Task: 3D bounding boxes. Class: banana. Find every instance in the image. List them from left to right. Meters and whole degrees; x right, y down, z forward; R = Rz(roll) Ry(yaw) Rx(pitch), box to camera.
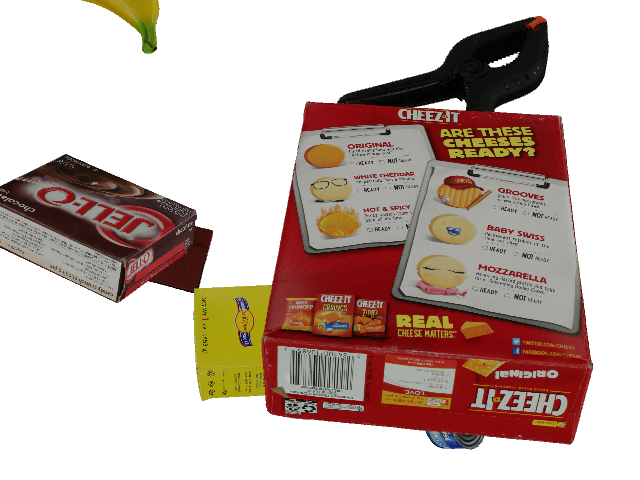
[{"bbox_3d":[-0.198,-0.193,0.807,0.198,0.069,0.037,16,-37,19],"label":"banana"}]

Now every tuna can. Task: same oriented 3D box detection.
[{"bbox_3d":[0.132,0.162,1.048,0.034,0.086,0.086,-8,-4,34],"label":"tuna can"}]

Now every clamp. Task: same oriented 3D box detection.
[{"bbox_3d":[0.140,-0.135,0.954,0.209,0.036,0.165,-33,45,-20],"label":"clamp"}]

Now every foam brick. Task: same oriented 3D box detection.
[{"bbox_3d":[-0.155,0.013,1.097,0.078,0.051,0.053,16,27,-6],"label":"foam brick"}]

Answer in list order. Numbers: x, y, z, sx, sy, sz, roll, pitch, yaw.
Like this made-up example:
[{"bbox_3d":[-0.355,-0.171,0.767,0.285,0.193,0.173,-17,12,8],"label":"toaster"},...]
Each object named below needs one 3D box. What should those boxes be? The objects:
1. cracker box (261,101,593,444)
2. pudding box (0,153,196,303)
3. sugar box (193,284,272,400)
[{"bbox_3d":[0.061,0.010,0.616,0.164,0.072,0.213,4,41,4],"label":"cracker box"},{"bbox_3d":[-0.153,-0.011,0.708,0.113,0.039,0.089,21,28,16],"label":"pudding box"},{"bbox_3d":[-0.014,0.078,0.870,0.176,0.048,0.093,-5,43,-4],"label":"sugar box"}]
